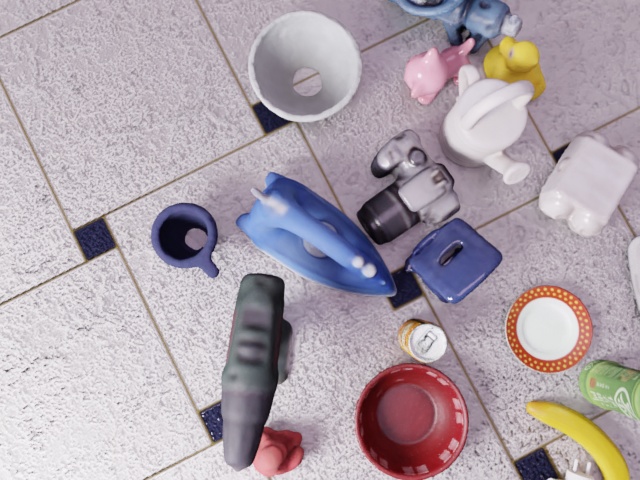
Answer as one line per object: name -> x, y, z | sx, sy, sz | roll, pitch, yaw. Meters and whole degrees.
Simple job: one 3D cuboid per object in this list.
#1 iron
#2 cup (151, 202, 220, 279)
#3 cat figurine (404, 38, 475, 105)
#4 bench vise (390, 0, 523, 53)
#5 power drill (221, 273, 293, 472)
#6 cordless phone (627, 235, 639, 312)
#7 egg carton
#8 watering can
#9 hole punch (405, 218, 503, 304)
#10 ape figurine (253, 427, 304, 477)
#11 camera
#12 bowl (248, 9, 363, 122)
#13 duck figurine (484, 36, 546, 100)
iron -> 0.007, 0.003, 0.802 | 0.258, 0.141, 0.119 | 33, 85, 3
cup -> -0.177, 0.007, 0.824 | 0.092, 0.095, 0.118 | -39, 86, -3
cat figurine -> 0.172, -0.253, 0.839 | 0.128, 0.117, 0.067 | -33, 86, -3
bench vise -> 0.197, -0.368, 0.798 | 0.207, 0.219, 0.121 | 13, 85, 1
power drill -> -0.081, 0.160, 0.754 | 0.075, 0.208, 0.230 | 5, 85, 0
cordless phone -> 0.513, 0.051, 0.780 | 0.094, 0.185, 0.148 | -11, 85, -1
egg carton -> 0.397, -0.085, 0.849 | 0.107, 0.069, 0.150 | 31, 85, 2
watering can -> 0.239, -0.164, 0.793 | 0.101, 0.194, 0.173 | -43, 86, -4
hole punch -> 0.189, 0.030, 0.827 | 0.109, 0.091, 0.101 | -43, 86, -4
ape figurine -> -0.064, 0.299, 0.800 | 0.076, 0.092, 0.078 | -43, 86, -4
camera -> 0.115, -0.068, 0.830 | 0.137, 0.101, 0.143 | -35, 86, -3
bowl -> -0.021, -0.249, 0.858 | 0.167, 0.074, 0.167 | 0, 85, 0
duck figurine -> 0.301, -0.261, 0.856 | 0.077, 0.086, 0.104 | -42, 86, -4
